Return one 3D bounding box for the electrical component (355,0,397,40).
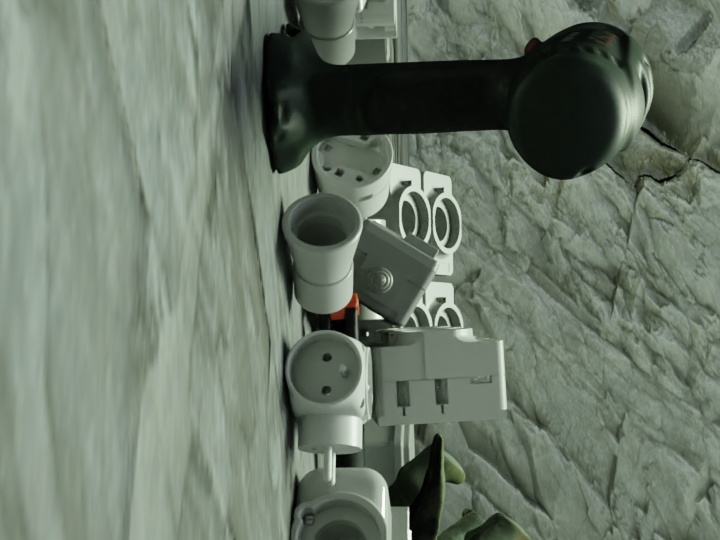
[{"bbox_3d":[-0.002,-0.218,0.789,0.050,0.056,0.089,34,55,-85],"label":"electrical component"}]

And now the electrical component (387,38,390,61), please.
[{"bbox_3d":[0.002,-0.214,0.919,0.081,0.043,0.043,83,8,-52],"label":"electrical component"}]

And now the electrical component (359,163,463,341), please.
[{"bbox_3d":[0.037,0.007,0.937,0.105,0.060,0.186,5,83,-56],"label":"electrical component"}]

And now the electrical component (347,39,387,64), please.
[{"bbox_3d":[-0.003,-0.177,0.838,0.040,0.046,0.040,-1,90,-86],"label":"electrical component"}]

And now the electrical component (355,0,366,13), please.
[{"bbox_3d":[0.002,-0.198,0.709,0.065,0.077,0.047,-81,169,-67],"label":"electrical component"}]

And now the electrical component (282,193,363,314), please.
[{"bbox_3d":[-0.021,-0.006,0.609,0.065,0.044,0.044,91,1,-50],"label":"electrical component"}]

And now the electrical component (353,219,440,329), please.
[{"bbox_3d":[0.017,0.000,0.762,0.061,0.062,0.096,-59,180,-3],"label":"electrical component"}]

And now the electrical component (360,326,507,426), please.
[{"bbox_3d":[0.049,0.074,0.797,0.150,0.089,0.061,152,-65,-85],"label":"electrical component"}]

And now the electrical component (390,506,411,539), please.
[{"bbox_3d":[0.000,0.215,0.678,0.078,0.063,0.121,82,8,-55],"label":"electrical component"}]

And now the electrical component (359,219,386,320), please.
[{"bbox_3d":[0.000,0.000,0.851,0.079,0.043,0.077,9,81,-86],"label":"electrical component"}]

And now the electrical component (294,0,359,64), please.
[{"bbox_3d":[-0.020,-0.155,0.655,0.065,0.044,0.044,91,1,-59],"label":"electrical component"}]

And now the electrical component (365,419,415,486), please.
[{"bbox_3d":[0.022,0.181,1.004,0.108,0.056,0.108,-79,167,-69],"label":"electrical component"}]

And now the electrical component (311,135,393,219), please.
[{"bbox_3d":[-0.005,-0.067,0.744,0.047,0.055,0.055,88,3,-62],"label":"electrical component"}]

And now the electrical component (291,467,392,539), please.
[{"bbox_3d":[-0.010,0.166,0.624,0.059,0.054,0.095,82,8,-57],"label":"electrical component"}]

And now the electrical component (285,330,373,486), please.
[{"bbox_3d":[-0.016,0.083,0.617,0.077,0.044,0.079,76,14,-70],"label":"electrical component"}]
